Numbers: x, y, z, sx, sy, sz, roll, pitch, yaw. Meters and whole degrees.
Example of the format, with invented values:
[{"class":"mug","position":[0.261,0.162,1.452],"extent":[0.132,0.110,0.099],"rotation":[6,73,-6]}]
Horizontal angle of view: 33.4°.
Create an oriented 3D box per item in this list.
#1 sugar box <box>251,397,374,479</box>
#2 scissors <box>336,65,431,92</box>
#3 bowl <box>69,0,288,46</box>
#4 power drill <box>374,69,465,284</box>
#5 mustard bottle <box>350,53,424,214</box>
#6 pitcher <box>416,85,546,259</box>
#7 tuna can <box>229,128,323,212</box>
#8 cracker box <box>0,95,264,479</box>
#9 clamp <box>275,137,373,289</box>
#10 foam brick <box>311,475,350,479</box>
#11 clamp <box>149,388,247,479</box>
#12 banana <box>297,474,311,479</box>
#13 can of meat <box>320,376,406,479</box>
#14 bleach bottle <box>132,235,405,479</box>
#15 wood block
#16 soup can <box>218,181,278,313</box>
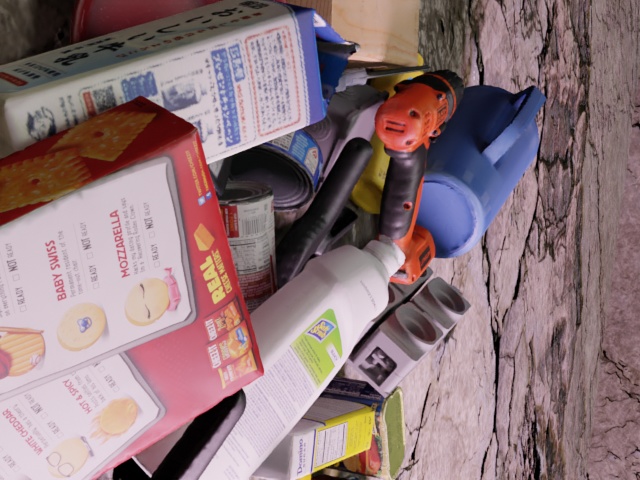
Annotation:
[{"class":"sugar box","position":[-0.028,0.167,0.918],"extent":[0.176,0.093,0.048],"rotation":[-2,97,-65]},{"class":"scissors","position":[0.032,-0.137,0.903],"extent":[0.201,0.096,0.016],"rotation":[-10,104,-25]},{"class":"bowl","position":[-0.099,-0.135,0.694],"extent":[0.161,0.055,0.162],"rotation":[-16,118,-34]},{"class":"power drill","position":[0.090,-0.065,1.023],"extent":[0.184,0.057,0.188],"rotation":[-38,137,-60]},{"class":"mustard bottle","position":[0.075,-0.129,1.128],"extent":[0.096,0.058,0.191],"rotation":[53,48,-60]},{"class":"pitcher","position":[0.173,-0.085,1.239],"extent":[0.242,0.145,0.149],"rotation":[-52,144,-54]},{"class":"tuna can","position":[-0.042,-0.061,0.847],"extent":[0.086,0.086,0.033],"rotation":[63,37,-50]},{"class":"cracker box","position":[-0.146,0.046,0.542],"extent":[0.213,0.072,0.164],"rotation":[-29,127,-24]},{"class":"clamp","position":[-0.006,0.001,0.929],"extent":[0.171,0.039,0.120],"rotation":[-54,160,-21]},{"class":"foam brick","position":[0.024,0.273,1.077],"extent":[0.051,0.078,0.053],"rotation":[4,93,-67]},{"class":"clamp","position":[-0.139,0.190,0.697],"extent":[0.164,0.036,0.210],"rotation":[0,114,-29]},{"class":"banana","position":[-0.025,0.272,1.013],"extent":[0.069,0.037,0.198],"rotation":[0,94,-65]},{"class":"can of meat","position":[0.039,0.190,1.084],"extent":[0.057,0.084,0.102],"rotation":[-44,134,-55]},{"class":"bleach bottle","position":[-0.029,0.094,0.801],"extent":[0.250,0.068,0.102],"rotation":[-43,138,-16]},{"class":"wood block","position":[0.011,-0.200,0.931],"extent":[0.205,0.091,0.090],"rotation":[-11,104,-65]},{"class":"soup can","position":[-0.067,0.011,0.827],"extent":[0.068,0.069,0.102],"rotation":[-33,124,-61]}]
